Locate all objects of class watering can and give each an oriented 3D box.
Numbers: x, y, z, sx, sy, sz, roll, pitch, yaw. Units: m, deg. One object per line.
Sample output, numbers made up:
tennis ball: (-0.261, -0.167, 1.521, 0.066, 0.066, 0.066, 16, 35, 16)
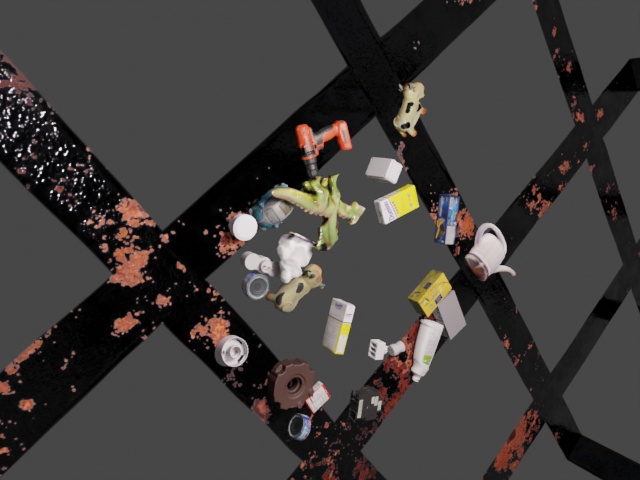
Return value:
watering can: (0.746, 0.091, 2.241, 0.227, 0.342, 0.104, -44, 28, -20)

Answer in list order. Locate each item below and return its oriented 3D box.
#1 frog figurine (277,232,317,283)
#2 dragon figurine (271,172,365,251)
frog figurine: (-0.091, 0.061, 1.661, 0.123, 0.160, 0.136, 22, -5, 31)
dragon figurine: (0.005, -0.083, 1.650, 0.121, 0.242, 0.414, -8, 8, 43)
